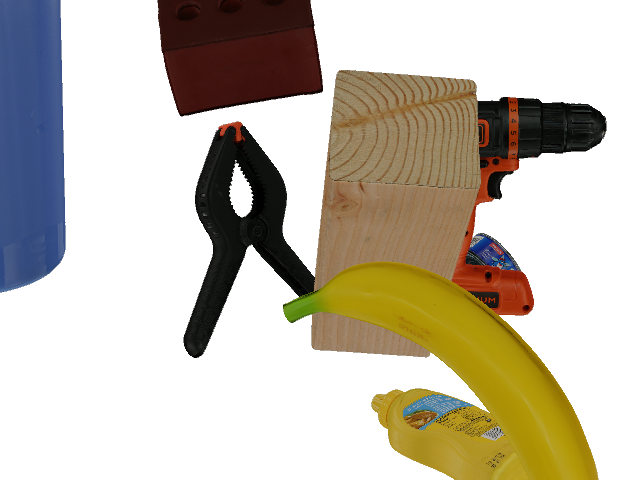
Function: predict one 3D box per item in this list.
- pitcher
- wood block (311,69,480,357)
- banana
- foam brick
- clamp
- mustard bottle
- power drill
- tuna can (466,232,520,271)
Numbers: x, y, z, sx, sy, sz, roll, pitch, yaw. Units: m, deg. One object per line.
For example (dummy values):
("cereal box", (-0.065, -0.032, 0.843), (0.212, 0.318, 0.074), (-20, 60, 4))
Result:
("pitcher", (-0.232, -0.088, 0.673), (0.149, 0.243, 0.145), (-4, 26, -11))
("wood block", (0.045, -0.010, 0.727), (0.091, 0.090, 0.206), (4, -35, -1))
("banana", (0.076, 0.069, 0.550), (0.198, 0.070, 0.037), (38, 19, 13))
("foam brick", (-0.041, -0.105, 0.549), (0.078, 0.053, 0.051), (-10, -32, 2))
("clamp", (-0.059, -0.004, 0.992), (0.164, 0.210, 0.036), (-4, 0, -38))
("mustard bottle", (0.123, 0.187, 1.033), (0.096, 0.058, 0.192), (-17, 25, -40))
("power drill", (0.150, -0.031, 0.925), (0.184, 0.188, 0.057), (1, 15, 9))
("tuna can", (0.203, 0.035, 1.284), (0.033, 0.086, 0.086), (-36, 10, -14))
